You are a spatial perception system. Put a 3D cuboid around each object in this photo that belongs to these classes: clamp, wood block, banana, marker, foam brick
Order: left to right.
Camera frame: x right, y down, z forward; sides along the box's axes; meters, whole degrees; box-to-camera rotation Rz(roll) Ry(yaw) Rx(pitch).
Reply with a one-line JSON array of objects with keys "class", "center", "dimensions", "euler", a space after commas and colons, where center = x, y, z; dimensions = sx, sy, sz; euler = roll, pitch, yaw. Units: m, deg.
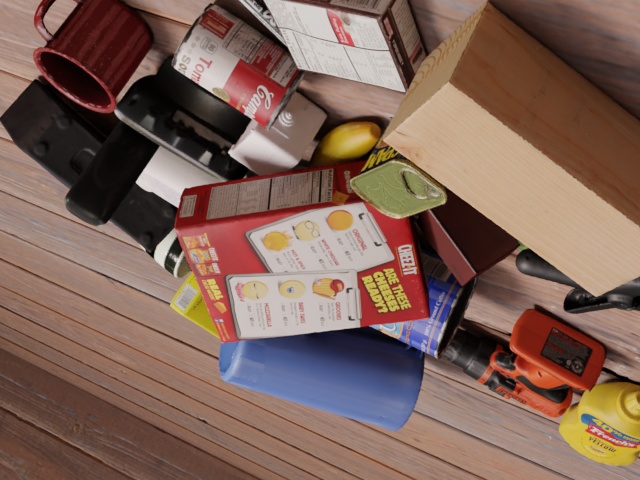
[{"class": "marker", "center": [-0.035, -0.181, 0.888], "dimensions": [0.121, 0.020, 0.020], "euler": [41, 157, -27]}, {"class": "banana", "center": [0.023, -0.070, 1.046], "dimensions": [0.069, 0.037, 0.198], "euler": [8, 158, 4]}, {"class": "foam brick", "center": [0.134, -0.007, 0.976], "dimensions": [0.078, 0.051, 0.053], "euler": [55, 166, 9]}, {"class": "wood block", "center": [0.163, -0.062, 0.774], "dimensions": [0.206, 0.090, 0.091], "euler": [35, 146, -11]}, {"class": "clamp", "center": [0.272, 0.046, 0.959], "dimensions": [0.172, 0.039, 0.120], "euler": [9, 168, 32]}]

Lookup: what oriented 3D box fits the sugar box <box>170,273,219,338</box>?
[{"class": "sugar box", "center": [-0.120, 0.095, 1.492], "dimensions": [0.048, 0.093, 0.176], "euler": [34, 177, 46]}]

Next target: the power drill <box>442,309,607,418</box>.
[{"class": "power drill", "center": [0.225, 0.132, 1.207], "dimensions": [0.184, 0.057, 0.188], "euler": [27, 162, 0]}]

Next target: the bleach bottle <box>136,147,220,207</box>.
[{"class": "bleach bottle", "center": [-0.111, -0.042, 1.160], "dimensions": [0.251, 0.068, 0.102], "euler": [34, 169, 30]}]

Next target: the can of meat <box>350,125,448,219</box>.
[{"class": "can of meat", "center": [0.082, -0.072, 0.886], "dimensions": [0.057, 0.084, 0.102], "euler": [36, 159, -15]}]

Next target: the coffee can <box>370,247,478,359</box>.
[{"class": "coffee can", "center": [0.084, 0.052, 1.142], "dimensions": [0.140, 0.102, 0.103], "euler": [24, 159, 16]}]

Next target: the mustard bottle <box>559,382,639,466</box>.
[{"class": "mustard bottle", "center": [0.339, 0.204, 1.212], "dimensions": [0.096, 0.058, 0.192], "euler": [28, 159, 10]}]

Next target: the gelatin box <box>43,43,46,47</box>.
[{"class": "gelatin box", "center": [-0.255, -0.194, 1.140], "dimensions": [0.073, 0.030, 0.089], "euler": [39, 157, -19]}]

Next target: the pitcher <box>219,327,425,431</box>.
[{"class": "pitcher", "center": [0.005, 0.144, 1.340], "dimensions": [0.242, 0.149, 0.145], "euler": [15, 177, -16]}]

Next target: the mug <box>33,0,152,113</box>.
[{"class": "mug", "center": [-0.224, -0.191, 1.030], "dimensions": [0.093, 0.081, 0.117], "euler": [3, 146, 51]}]

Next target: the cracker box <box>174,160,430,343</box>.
[{"class": "cracker box", "center": [-0.013, 0.012, 1.025], "dimensions": [0.214, 0.072, 0.164], "euler": [-8, 132, 10]}]

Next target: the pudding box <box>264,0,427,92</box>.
[{"class": "pudding box", "center": [0.020, -0.164, 0.827], "dimensions": [0.114, 0.039, 0.090], "euler": [20, 157, 31]}]

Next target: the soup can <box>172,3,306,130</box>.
[{"class": "soup can", "center": [-0.069, -0.152, 0.932], "dimensions": [0.102, 0.068, 0.069], "euler": [33, 159, -4]}]
